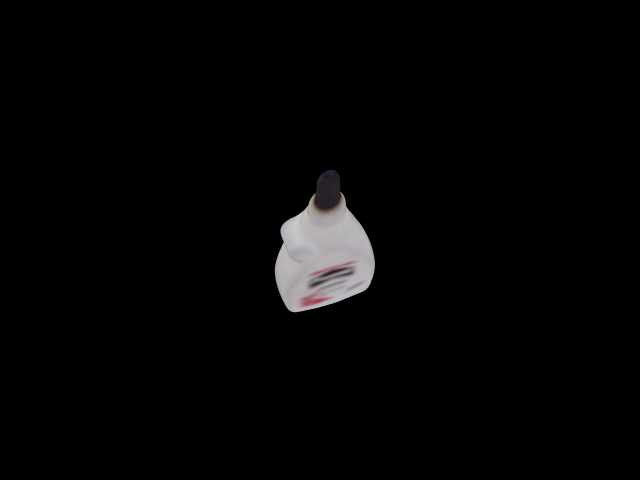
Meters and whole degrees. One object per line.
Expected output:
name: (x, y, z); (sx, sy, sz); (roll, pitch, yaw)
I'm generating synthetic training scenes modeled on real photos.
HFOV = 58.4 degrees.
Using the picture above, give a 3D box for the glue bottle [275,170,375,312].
glue bottle: (0.004, 0.001, 0.400); (0.078, 0.173, 0.037); (-20, 66, -9)
